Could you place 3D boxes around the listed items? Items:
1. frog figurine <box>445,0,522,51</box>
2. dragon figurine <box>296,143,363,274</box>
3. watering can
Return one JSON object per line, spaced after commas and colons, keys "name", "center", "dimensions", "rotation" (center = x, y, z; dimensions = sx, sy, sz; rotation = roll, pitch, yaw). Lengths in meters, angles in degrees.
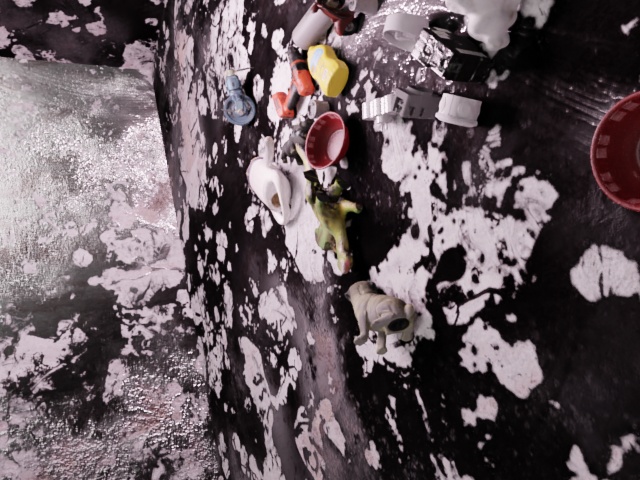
{"name": "frog figurine", "center": [0.281, -0.408, 0.878], "dimensions": [0.122, 0.137, 0.160], "rotation": [143, 122, -76]}
{"name": "dragon figurine", "center": [0.004, -0.073, 1.455], "dimensions": [0.237, 0.122, 0.419], "rotation": [102, 150, -41]}
{"name": "watering can", "center": [-0.168, -0.213, 1.704], "dimensions": [0.228, 0.105, 0.340], "rotation": [44, 150, 49]}
